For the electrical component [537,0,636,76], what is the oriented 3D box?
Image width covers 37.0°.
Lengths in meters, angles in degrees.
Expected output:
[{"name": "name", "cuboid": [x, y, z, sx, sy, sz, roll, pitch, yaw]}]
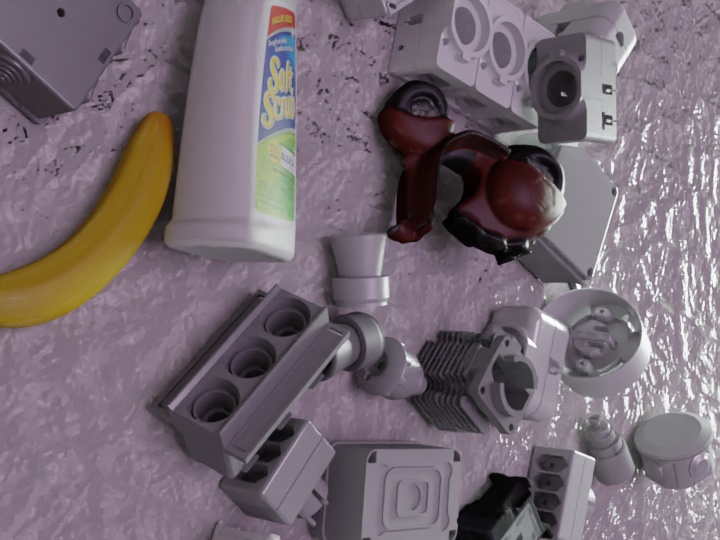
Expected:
[{"name": "electrical component", "cuboid": [0.204, -0.212, 1.003, 0.053, 0.095, 0.059, 54, 54, -30]}]

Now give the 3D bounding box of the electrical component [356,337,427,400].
[{"name": "electrical component", "cuboid": [0.030, 0.084, 0.862, 0.062, 0.048, 0.048, 32, 67, -47]}]

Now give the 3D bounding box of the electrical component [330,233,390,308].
[{"name": "electrical component", "cuboid": [0.000, 0.000, 0.831, 0.045, 0.045, 0.055, -5, 93, -45]}]

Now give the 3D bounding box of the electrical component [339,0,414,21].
[{"name": "electrical component", "cuboid": [0.015, -0.238, 0.844, 0.096, 0.061, 0.061, -39, 117, -29]}]

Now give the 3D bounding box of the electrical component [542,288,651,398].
[{"name": "electrical component", "cuboid": [0.222, 0.069, 1.018, 0.064, 0.099, 0.099, 49, 57, -40]}]

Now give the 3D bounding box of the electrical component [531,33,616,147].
[{"name": "electrical component", "cuboid": [0.184, -0.153, 0.924, 0.056, 0.050, 0.089, -1, 90, -46]}]

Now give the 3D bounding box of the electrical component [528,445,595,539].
[{"name": "electrical component", "cuboid": [0.198, 0.217, 1.023, 0.076, 0.047, 0.083, 26, 72, -41]}]

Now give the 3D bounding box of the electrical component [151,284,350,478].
[{"name": "electrical component", "cuboid": [-0.072, 0.077, 0.740, 0.121, 0.079, 0.063, -50, 151, -33]}]

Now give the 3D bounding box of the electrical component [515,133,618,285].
[{"name": "electrical component", "cuboid": [0.181, -0.057, 1.005, 0.109, 0.056, 0.108, 38, 63, -38]}]

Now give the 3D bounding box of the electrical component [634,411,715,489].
[{"name": "electrical component", "cuboid": [0.335, 0.190, 1.139, 0.080, 0.080, 0.051, -38, 120, -39]}]

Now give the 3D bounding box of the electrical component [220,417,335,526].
[{"name": "electrical component", "cuboid": [-0.049, 0.155, 0.778, 0.076, 0.047, 0.065, 53, 55, -30]}]

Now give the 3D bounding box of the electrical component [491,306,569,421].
[{"name": "electrical component", "cuboid": [0.144, 0.082, 0.967, 0.059, 0.054, 0.095, 26, 71, -42]}]

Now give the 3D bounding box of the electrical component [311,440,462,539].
[{"name": "electrical component", "cuboid": [0.021, 0.174, 0.840, 0.113, 0.057, 0.078, 9, 83, -45]}]

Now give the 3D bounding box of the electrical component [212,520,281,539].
[{"name": "electrical component", "cuboid": [-0.067, 0.216, 0.749, 0.096, 0.062, 0.061, 31, 68, -40]}]

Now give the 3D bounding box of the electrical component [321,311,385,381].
[{"name": "electrical component", "cuboid": [-0.015, 0.057, 0.815, 0.055, 0.045, 0.045, -12, 98, -45]}]

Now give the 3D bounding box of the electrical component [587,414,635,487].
[{"name": "electrical component", "cuboid": [0.247, 0.179, 1.078, 0.040, 0.040, 0.078, -43, 118, -37]}]

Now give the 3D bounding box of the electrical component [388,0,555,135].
[{"name": "electrical component", "cuboid": [0.104, -0.186, 0.926, 0.150, 0.062, 0.089, 21, 75, -43]}]

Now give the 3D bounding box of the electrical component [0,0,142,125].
[{"name": "electrical component", "cuboid": [-0.190, -0.149, 0.641, 0.099, 0.048, 0.099, 45, 59, -35]}]
